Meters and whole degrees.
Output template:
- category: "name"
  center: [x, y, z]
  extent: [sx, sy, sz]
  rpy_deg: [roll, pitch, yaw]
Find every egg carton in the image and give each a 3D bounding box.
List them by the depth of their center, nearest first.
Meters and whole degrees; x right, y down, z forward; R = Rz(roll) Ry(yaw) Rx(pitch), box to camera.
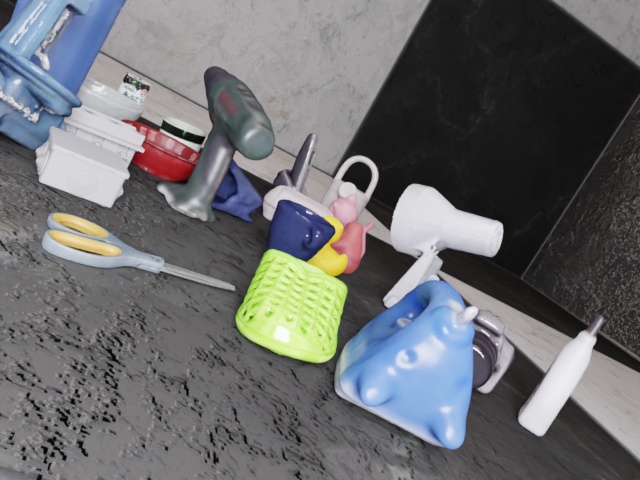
- category: "egg carton"
  center: [-0.041, -0.052, 1.136]
  extent: [0.150, 0.069, 0.107]
  rpy_deg: [29, 10, -4]

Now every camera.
- category: "camera"
  center: [0.189, 0.136, 0.763]
  extent: [0.143, 0.101, 0.137]
  rpy_deg: [32, 10, 15]

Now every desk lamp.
- category: "desk lamp"
  center: [0.194, 0.034, 0.957]
  extent: [0.202, 0.213, 0.118]
  rpy_deg: [35, 11, 28]

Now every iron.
- category: "iron"
  center: [0.098, 0.096, 0.589]
  extent: [0.118, 0.141, 0.258]
  rpy_deg: [29, 10, -3]

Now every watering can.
- category: "watering can"
  center: [0.067, -0.104, 1.343]
  extent: [0.101, 0.194, 0.172]
  rpy_deg: [26, 10, -17]

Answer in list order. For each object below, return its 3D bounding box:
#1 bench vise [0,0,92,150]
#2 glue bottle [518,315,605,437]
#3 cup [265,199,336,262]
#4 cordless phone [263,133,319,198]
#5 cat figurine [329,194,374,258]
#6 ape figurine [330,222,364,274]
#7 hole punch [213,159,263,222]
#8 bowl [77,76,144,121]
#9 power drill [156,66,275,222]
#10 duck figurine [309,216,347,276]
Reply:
- category: "bench vise"
  center: [-0.333, -0.207, 0.646]
  extent: [0.121, 0.219, 0.207]
  rpy_deg: [29, 10, -4]
- category: "glue bottle"
  center: [0.321, 0.172, 0.751]
  extent: [0.037, 0.173, 0.078]
  rpy_deg: [33, 10, 18]
- category: "cup"
  center: [-0.033, 0.007, 0.795]
  extent: [0.092, 0.095, 0.117]
  rpy_deg: [25, 11, -25]
- category: "cordless phone"
  center: [-0.038, -0.151, 1.301]
  extent: [0.094, 0.185, 0.148]
  rpy_deg: [30, 10, 4]
- category: "cat figurine"
  center: [0.059, -0.037, 1.209]
  extent: [0.128, 0.117, 0.067]
  rpy_deg: [24, 11, -29]
- category: "ape figurine"
  center: [0.049, 0.009, 1.026]
  extent: [0.078, 0.092, 0.076]
  rpy_deg: [22, 12, -36]
- category: "hole punch"
  center: [-0.149, -0.096, 0.987]
  extent: [0.101, 0.091, 0.108]
  rpy_deg: [21, 13, -40]
- category: "bowl"
  center: [-0.407, -0.240, 1.022]
  extent: [0.167, 0.074, 0.167]
  rpy_deg: [29, 10, -5]
- category: "power drill"
  center: [-0.159, -0.143, 0.857]
  extent: [0.076, 0.208, 0.228]
  rpy_deg: [20, 14, -43]
- category: "duck figurine"
  center: [0.009, 0.003, 0.957]
  extent: [0.104, 0.086, 0.078]
  rpy_deg: [34, 11, 23]
